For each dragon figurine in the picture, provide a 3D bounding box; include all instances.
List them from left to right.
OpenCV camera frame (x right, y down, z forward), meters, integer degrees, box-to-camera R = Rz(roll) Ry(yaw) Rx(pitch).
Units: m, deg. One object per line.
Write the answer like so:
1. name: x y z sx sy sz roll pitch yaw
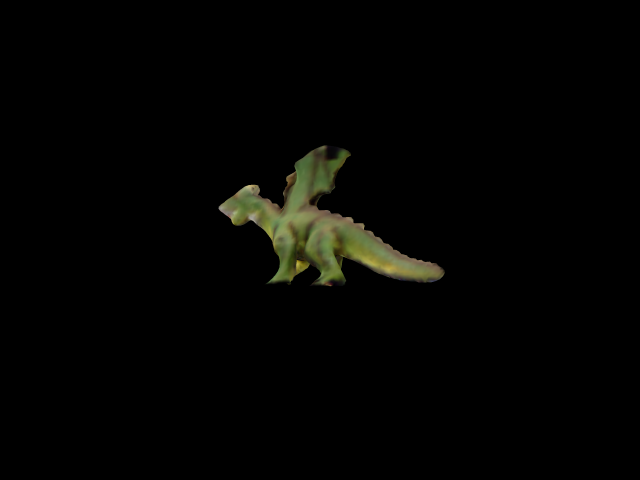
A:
1. dragon figurine: 0.003 -0.043 0.850 0.409 0.245 0.121 -4 -10 28
